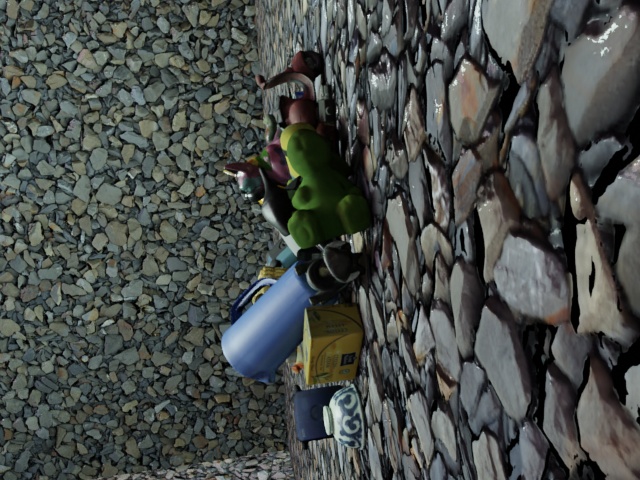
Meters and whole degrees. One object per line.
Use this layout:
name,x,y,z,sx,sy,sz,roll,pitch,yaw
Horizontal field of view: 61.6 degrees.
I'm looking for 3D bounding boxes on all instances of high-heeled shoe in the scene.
high-heeled shoe,-0.034,-0.046,0.960,0.145,0.086,0.248,62,-164,24

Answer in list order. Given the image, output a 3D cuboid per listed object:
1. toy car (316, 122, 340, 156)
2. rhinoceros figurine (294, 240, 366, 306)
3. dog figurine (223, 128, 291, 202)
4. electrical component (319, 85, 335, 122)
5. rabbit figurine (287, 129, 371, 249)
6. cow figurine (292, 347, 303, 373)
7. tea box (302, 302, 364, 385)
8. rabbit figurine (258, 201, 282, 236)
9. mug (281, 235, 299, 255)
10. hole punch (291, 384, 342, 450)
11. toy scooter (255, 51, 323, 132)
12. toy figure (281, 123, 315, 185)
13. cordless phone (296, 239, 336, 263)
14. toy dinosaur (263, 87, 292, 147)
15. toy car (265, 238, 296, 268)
toy car,0.015,-0.113,0.973,0.089,0.053,0.201,-78,-12,-62
rhinoceros figurine,0.023,0.054,0.873,0.190,0.112,0.073,64,-177,-80
dog figurine,-0.101,-0.182,1.154,0.108,0.219,0.191,-170,74,-78
electrical component,0.014,-0.242,1.006,0.063,0.021,0.093,-123,29,-72
rabbit figurine,0.009,-0.092,0.832,0.159,0.121,0.170,-48,-59,-72
cow figurine,-0.037,0.246,1.398,0.127,0.086,0.194,-46,-51,-43
tea box,0.020,0.192,0.981,0.169,0.098,0.068,92,170,-47
rabbit figurine,-0.093,-0.091,1.280,0.162,0.122,0.173,52,-170,-10
mug,-0.027,0.004,1.230,0.107,0.081,0.109,60,-156,7
hole punch,0.002,0.384,1.192,0.092,0.116,0.142,124,141,-64
toy scooter,-0.056,-0.283,1.070,0.075,0.135,0.183,180,84,-80
toy figure,-0.029,-0.147,1.060,0.082,0.089,0.180,-58,-25,-29
cordless phone,-0.002,-0.003,1.139,0.146,0.089,0.184,93,179,-48
toy dinosaur,-0.111,-0.229,1.576,0.404,0.131,0.192,103,148,-53
toy car,-0.060,0.037,1.379,0.103,0.161,0.109,40,-176,-25
